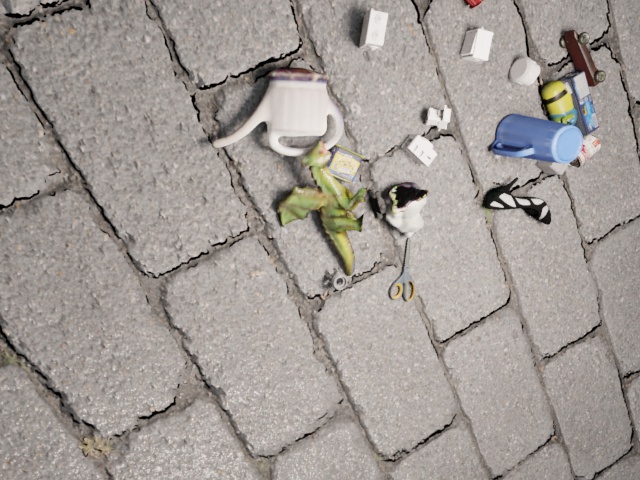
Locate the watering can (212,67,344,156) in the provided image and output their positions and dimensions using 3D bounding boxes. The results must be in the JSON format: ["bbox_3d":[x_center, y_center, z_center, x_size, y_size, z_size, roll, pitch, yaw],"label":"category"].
[{"bbox_3d":[-0.099,-0.326,1.311,0.348,0.105,0.222,-3,101,-20],"label":"watering can"}]

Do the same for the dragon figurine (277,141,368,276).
[{"bbox_3d":[0.004,-0.071,1.412,0.243,0.125,0.401,7,120,0],"label":"dragon figurine"}]

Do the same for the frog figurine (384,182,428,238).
[{"bbox_3d":[0.255,-0.090,1.513,0.139,0.124,0.156,-47,150,-14],"label":"frog figurine"}]
